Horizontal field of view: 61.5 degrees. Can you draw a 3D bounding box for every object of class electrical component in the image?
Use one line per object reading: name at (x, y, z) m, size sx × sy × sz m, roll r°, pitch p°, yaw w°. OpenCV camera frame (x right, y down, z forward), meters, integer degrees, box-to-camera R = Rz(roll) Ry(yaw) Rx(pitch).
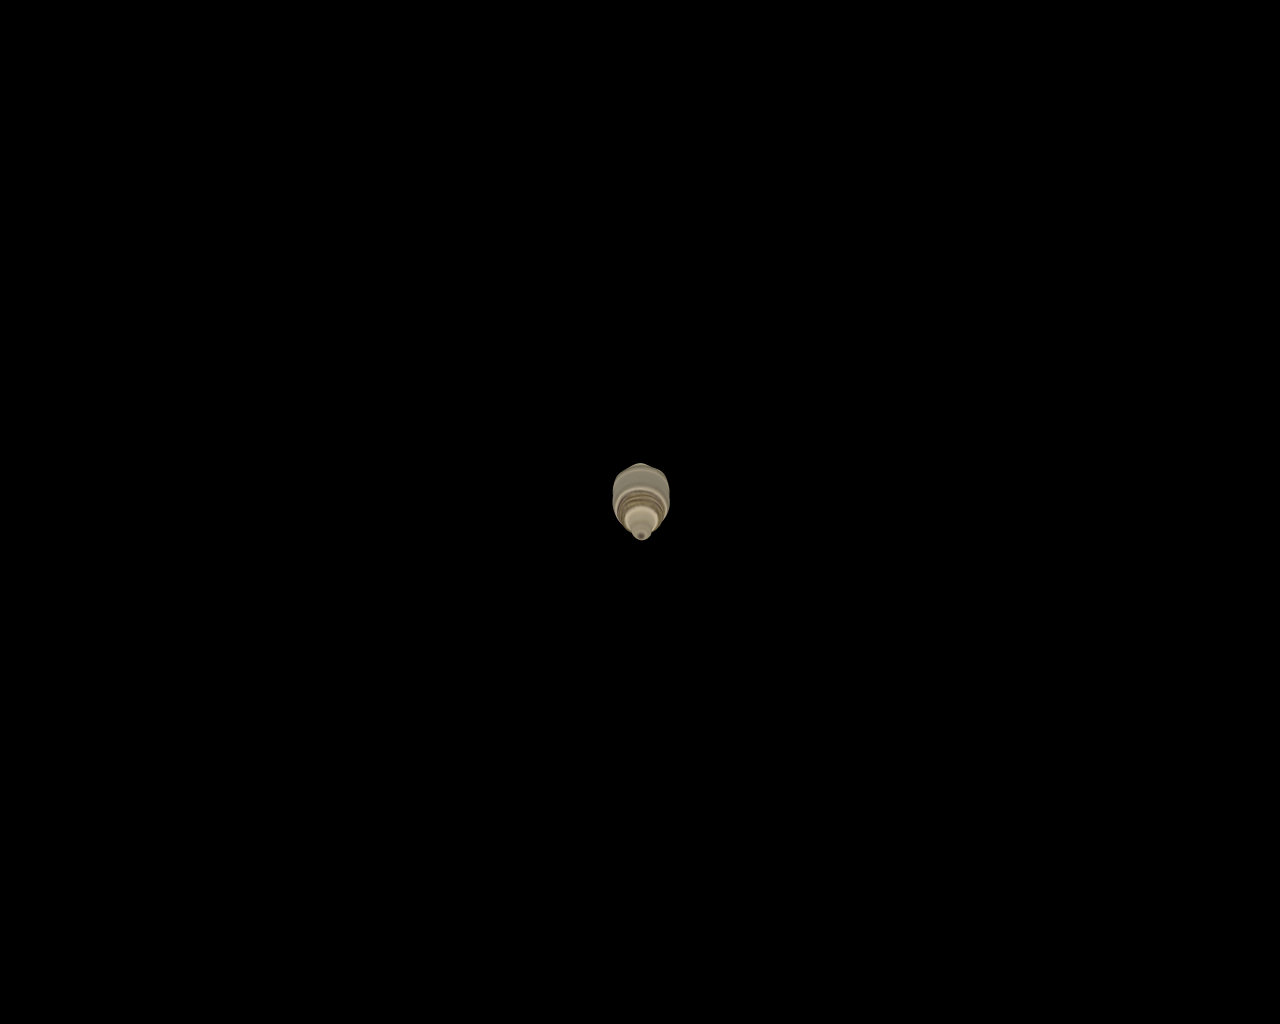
electrical component at (0.001, -0.003, 0.650) m, size 0.035 × 0.035 × 0.061 m, roll 0°, pitch 34°, yaw 0°
